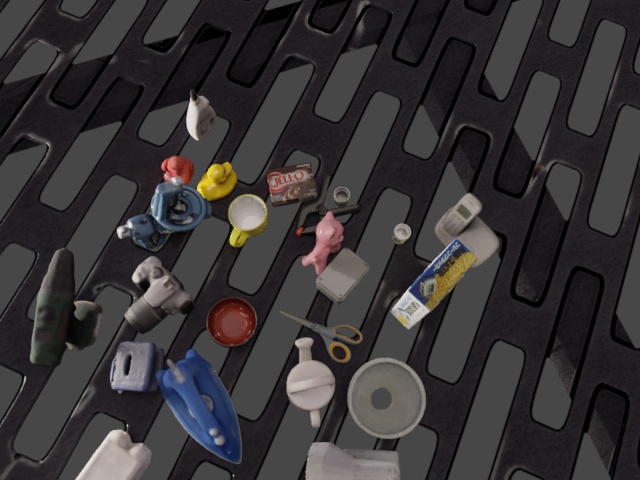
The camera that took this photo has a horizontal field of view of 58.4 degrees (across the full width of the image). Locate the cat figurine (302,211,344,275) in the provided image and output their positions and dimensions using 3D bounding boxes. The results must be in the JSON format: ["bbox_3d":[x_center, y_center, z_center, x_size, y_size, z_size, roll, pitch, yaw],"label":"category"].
[{"bbox_3d":[0.012,0.005,1.316,0.067,0.118,0.128,26,72,6],"label":"cat figurine"}]

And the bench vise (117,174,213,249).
[{"bbox_3d":[-0.342,-0.056,1.261,0.208,0.220,0.121,-43,78,-15],"label":"bench vise"}]

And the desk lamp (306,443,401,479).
[{"bbox_3d":[0.070,0.458,1.118,0.203,0.213,0.118,2,71,-3],"label":"desk lamp"}]

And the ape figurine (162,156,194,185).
[{"bbox_3d":[-0.340,-0.173,1.368,0.076,0.092,0.077,-32,76,-12],"label":"ape figurine"}]

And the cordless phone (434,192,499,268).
[{"bbox_3d":[0.350,-0.026,1.310,0.147,0.185,0.094,44,75,11],"label":"cordless phone"}]

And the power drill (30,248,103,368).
[{"bbox_3d":[-0.525,0.151,1.188,0.075,0.208,0.229,6,71,-1],"label":"power drill"}]

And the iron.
[{"bbox_3d":[-0.239,0.349,1.174,0.119,0.141,0.258,-34,77,-13],"label":"iron"}]

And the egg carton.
[{"bbox_3d":[-0.418,0.471,1.161,0.107,0.069,0.150,31,73,7],"label":"egg carton"}]

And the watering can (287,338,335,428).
[{"bbox_3d":[-0.022,0.293,1.178,0.101,0.194,0.172,-29,75,-12],"label":"watering can"}]

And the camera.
[{"bbox_3d":[-0.371,0.127,1.261,0.137,0.101,0.143,-43,79,-15],"label":"camera"}]

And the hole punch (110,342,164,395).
[{"bbox_3d":[-0.393,0.272,1.217,0.101,0.091,0.108,4,71,-2],"label":"hole punch"}]

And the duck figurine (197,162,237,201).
[{"bbox_3d":[-0.249,-0.147,1.368,0.105,0.086,0.077,-38,77,-14],"label":"duck figurine"}]

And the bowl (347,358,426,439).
[{"bbox_3d":[0.139,0.342,1.234,0.167,0.075,0.167,1,72,-3],"label":"bowl"}]

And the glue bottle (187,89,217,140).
[{"bbox_3d":[-0.290,-0.310,1.373,0.037,0.173,0.078,39,74,10],"label":"glue bottle"}]
